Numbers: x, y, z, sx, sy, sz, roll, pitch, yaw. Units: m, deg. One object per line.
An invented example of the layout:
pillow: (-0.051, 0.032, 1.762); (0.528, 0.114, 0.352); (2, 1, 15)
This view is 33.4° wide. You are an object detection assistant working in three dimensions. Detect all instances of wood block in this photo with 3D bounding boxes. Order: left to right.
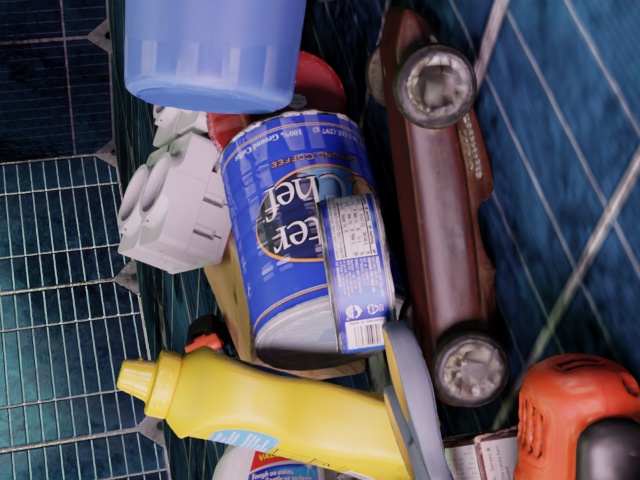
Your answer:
wood block: (-0.035, 0.025, 0.863); (0.206, 0.090, 0.091); (-124, 31, -62)

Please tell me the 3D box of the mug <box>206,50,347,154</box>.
mug: (-0.024, -0.085, 0.788); (0.117, 0.093, 0.082); (62, 164, -10)

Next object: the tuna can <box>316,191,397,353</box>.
tuna can: (0.020, 0.018, 0.580); (0.086, 0.034, 0.086); (4, -102, -90)

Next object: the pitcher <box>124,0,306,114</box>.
pitcher: (-0.060, -0.207, 0.689); (0.145, 0.149, 0.243); (4, 90, 52)

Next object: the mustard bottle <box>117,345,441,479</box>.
mustard bottle: (-0.030, 0.106, 0.657); (0.096, 0.191, 0.058); (140, 144, -73)

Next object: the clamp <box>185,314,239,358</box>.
clamp: (-0.079, 0.098, 0.894); (0.120, 0.039, 0.171); (57, 175, 29)

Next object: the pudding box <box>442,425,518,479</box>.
pudding box: (0.089, 0.151, 0.525); (0.090, 0.039, 0.113); (131, 129, -73)

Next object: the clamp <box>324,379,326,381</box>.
clamp: (-0.011, 0.187, 0.918); (0.164, 0.036, 0.210); (-95, 8, -66)

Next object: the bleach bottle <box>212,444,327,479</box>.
bleach bottle: (-0.043, 0.195, 0.754); (0.068, 0.102, 0.251); (126, 152, -42)

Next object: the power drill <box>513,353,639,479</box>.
power drill: (0.117, 0.151, 0.370); (0.188, 0.057, 0.184); (-139, 44, -70)

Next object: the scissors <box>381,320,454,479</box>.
scissors: (0.055, 0.105, 0.482); (0.202, 0.016, 0.096); (-118, 17, -70)

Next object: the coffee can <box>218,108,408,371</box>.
coffee can: (-0.005, 0.001, 0.697); (0.103, 0.102, 0.140); (107, 153, -59)
